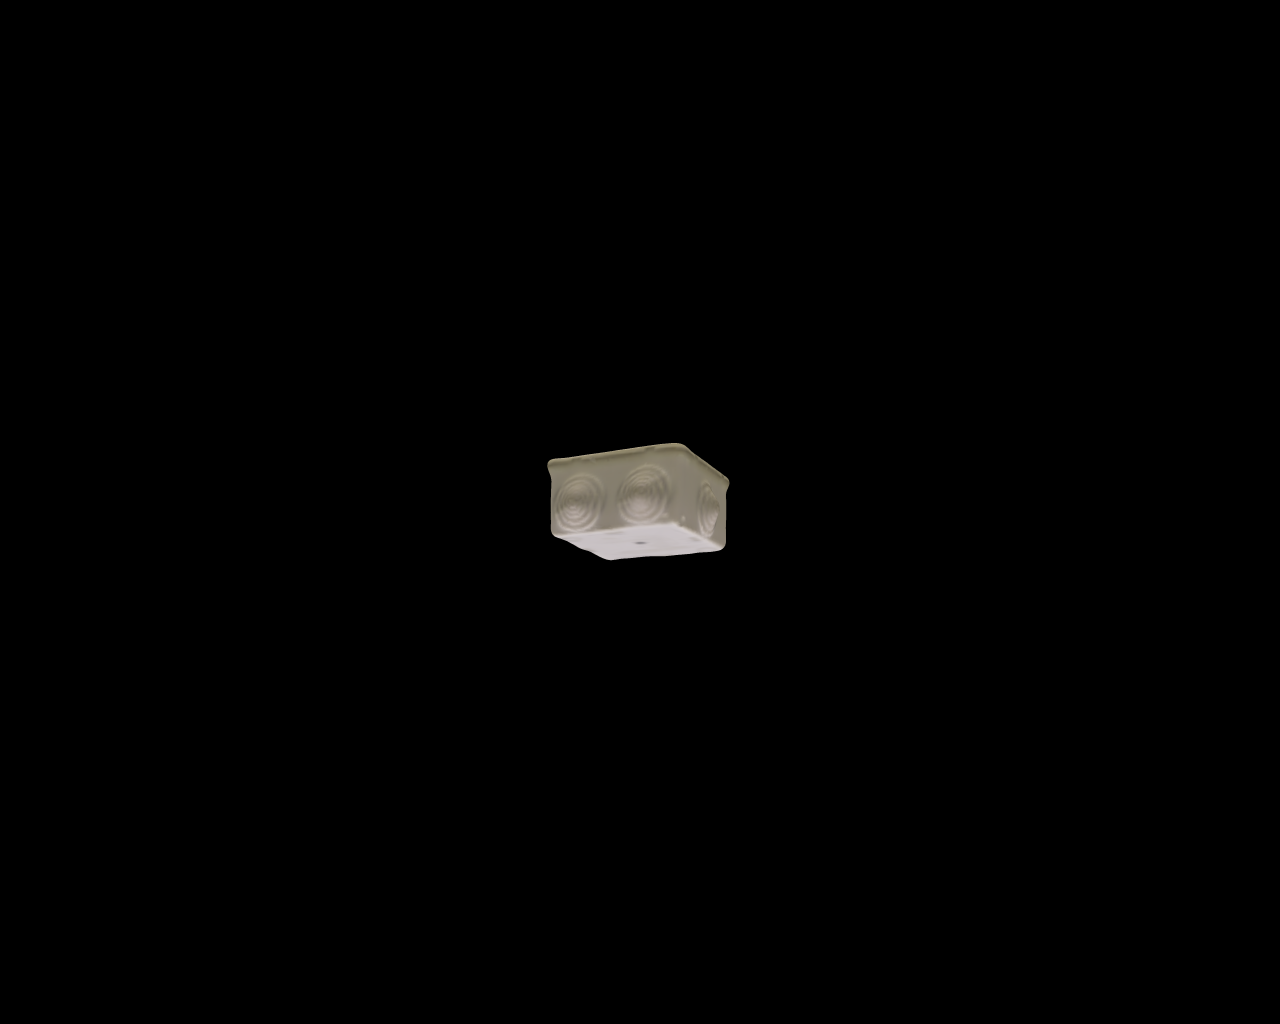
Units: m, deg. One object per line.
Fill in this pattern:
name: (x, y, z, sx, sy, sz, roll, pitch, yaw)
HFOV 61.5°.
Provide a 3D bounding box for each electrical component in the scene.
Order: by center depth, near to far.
electrical component: (0.001, -0.003, 0.650, 0.100, 0.048, 0.099, -6, -15, 22)
